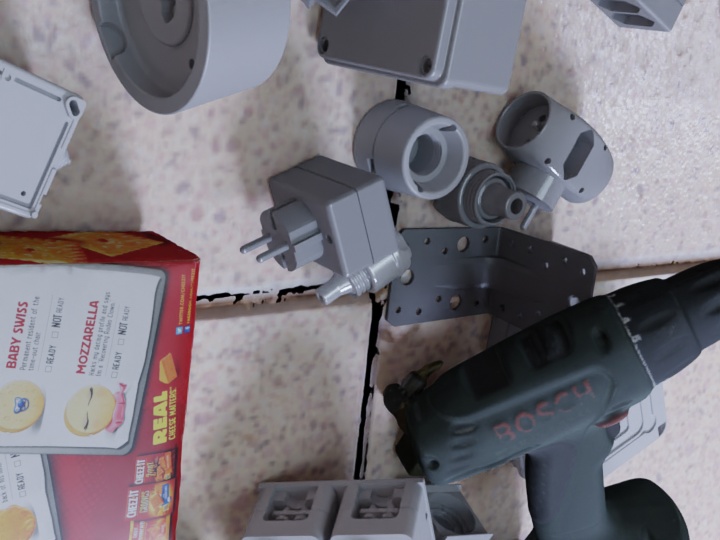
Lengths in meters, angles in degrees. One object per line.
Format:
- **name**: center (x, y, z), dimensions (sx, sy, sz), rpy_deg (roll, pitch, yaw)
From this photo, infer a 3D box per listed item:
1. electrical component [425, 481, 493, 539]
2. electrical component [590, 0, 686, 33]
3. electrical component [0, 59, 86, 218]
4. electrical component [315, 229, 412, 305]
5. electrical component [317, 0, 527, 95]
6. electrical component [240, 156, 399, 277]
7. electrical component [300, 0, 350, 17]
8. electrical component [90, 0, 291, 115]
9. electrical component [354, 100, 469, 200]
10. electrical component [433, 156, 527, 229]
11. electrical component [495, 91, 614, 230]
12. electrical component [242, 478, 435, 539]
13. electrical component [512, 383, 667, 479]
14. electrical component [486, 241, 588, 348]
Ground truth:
- **electrical component**: center (0.049, 0.184, 0.732), dimensions (0.042, 0.081, 0.063), rpy_deg (9, 123, -37)
- **electrical component**: center (0.187, -0.208, 0.709), dimensions (0.066, 0.047, 0.076), rpy_deg (28, 88, -38)
- **electrical component**: center (-0.177, -0.068, 0.491), dimensions (0.096, 0.061, 0.061), rpy_deg (23, 92, -46)
- **electrical component**: center (0.000, 0.000, 0.654), dimensions (0.061, 0.035, 0.035), rpy_deg (-35, 123, -19)
- **electrical component**: center (0.036, -0.156, 0.579), dimensions (0.056, 0.109, 0.108), rpy_deg (1, 105, -39)
- **electrical component**: center (-0.030, -0.024, 0.604), dimensions (0.077, 0.066, 0.047), rpy_deg (-28, 120, -25)
- **electrical component**: center (-0.032, -0.173, 0.545), dimensions (0.081, 0.064, 0.042), rpy_deg (36, 82, 3)
- **electrical component**: center (-0.076, -0.132, 0.511), dimensions (0.060, 0.108, 0.108), rpy_deg (-19, 116, -37)
- **electrical component**: center (0.032, -0.071, 0.644), dimensions (0.055, 0.047, 0.055), rpy_deg (-12, 113, -32)
- **electrical component**: center (0.078, -0.047, 0.676), dimensions (0.043, 0.062, 0.043), rpy_deg (-12, 112, -32)
- **electrical component**: center (0.121, -0.065, 0.713), dimensions (0.077, 0.043, 0.079), rpy_deg (32, 86, -38)
- **electrical component**: center (-0.002, 0.226, 0.678), dimensions (0.060, 0.105, 0.186), rpy_deg (-69, 151, -61)
- **electrical component**: center (0.165, 0.106, 0.794), dimensions (0.113, 0.057, 0.078), rpy_deg (-28, 120, -25)
- **electrical component**: center (0.134, 0.029, 0.734), dimensions (0.047, 0.076, 0.083), rpy_deg (1, 105, -36)
